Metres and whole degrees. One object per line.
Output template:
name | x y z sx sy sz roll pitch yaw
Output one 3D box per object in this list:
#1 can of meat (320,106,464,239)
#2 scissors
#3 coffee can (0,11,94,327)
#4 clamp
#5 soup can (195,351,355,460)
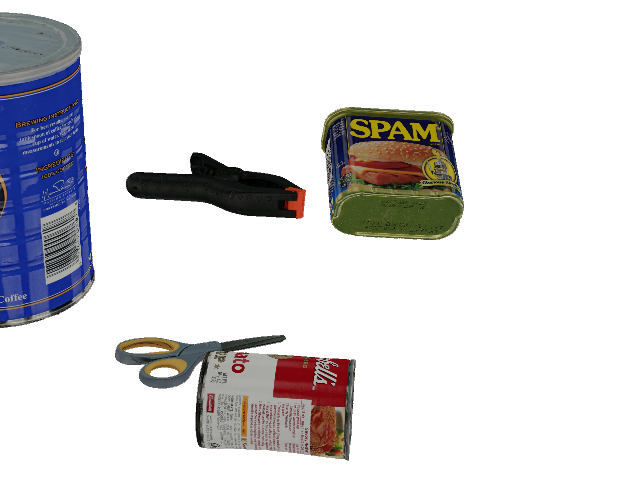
can of meat | 0.054 -0.050 0.804 0.102 0.084 0.057 3 -38 -8
scissors | -0.123 0.130 1.174 0.201 0.016 0.096 1 26 -19
coffee can | -0.175 -0.039 0.568 0.103 0.140 0.103 2 28 -1
clamp | -0.098 -0.050 1.024 0.172 0.039 0.120 15 28 35
soup can | -0.029 0.111 0.725 0.102 0.068 0.068 3 0 4
